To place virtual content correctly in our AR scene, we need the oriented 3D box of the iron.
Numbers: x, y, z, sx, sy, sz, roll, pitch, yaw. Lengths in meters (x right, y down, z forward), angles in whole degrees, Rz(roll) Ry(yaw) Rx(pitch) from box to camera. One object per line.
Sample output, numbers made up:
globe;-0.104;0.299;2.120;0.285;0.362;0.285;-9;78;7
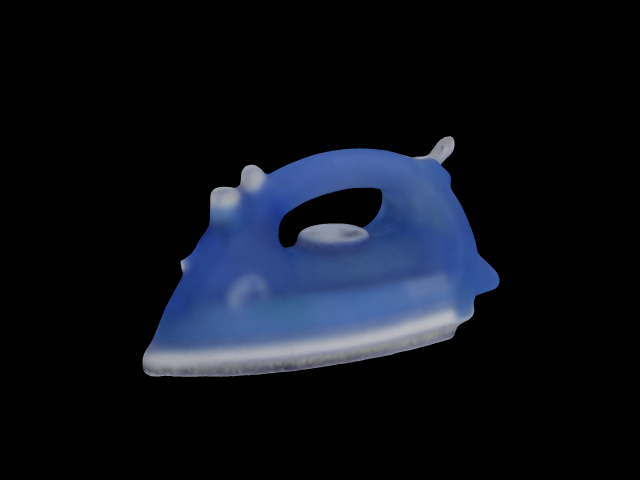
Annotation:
iron;0.004;0.001;0.400;0.259;0.141;0.118;-7;14;-30
